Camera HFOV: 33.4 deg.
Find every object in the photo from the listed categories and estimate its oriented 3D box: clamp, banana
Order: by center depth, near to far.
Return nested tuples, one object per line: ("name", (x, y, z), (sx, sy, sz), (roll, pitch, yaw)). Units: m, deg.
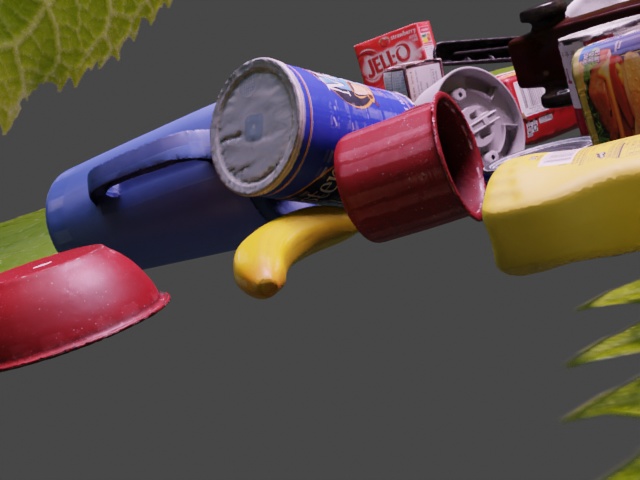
("banana", (-0.019, 0.003, 0.752), (0.070, 0.037, 0.197), (-12, 10, 29))
("clamp", (0.226, -0.204, 1.133), (0.165, 0.036, 0.209), (-7, -1, 30))

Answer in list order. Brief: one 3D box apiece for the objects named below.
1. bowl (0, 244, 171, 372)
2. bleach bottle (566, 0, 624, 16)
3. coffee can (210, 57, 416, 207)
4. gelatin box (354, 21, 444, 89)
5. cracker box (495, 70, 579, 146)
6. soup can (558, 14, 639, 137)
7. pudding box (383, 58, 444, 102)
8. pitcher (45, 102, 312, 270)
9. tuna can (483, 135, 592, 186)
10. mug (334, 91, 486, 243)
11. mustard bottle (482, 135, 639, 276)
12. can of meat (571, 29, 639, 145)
("bowl", (-0.193, 0.043, 0.776), (0.162, 0.055, 0.162), (-16, 8, 2))
("bleach bottle", (0.320, -0.190, 1.044), (0.068, 0.102, 0.250), (-37, -12, 31))
("coffee can", (0.001, -0.077, 0.828), (0.140, 0.103, 0.103), (7, -10, -43))
("gelatin box", (0.084, -0.186, 1.141), (0.089, 0.073, 0.030), (-11, 7, 41))
("cracker box", (0.169, -0.129, 1.106), (0.163, 0.072, 0.214), (-22, 9, -40))
("soup can", (0.213, -0.102, 0.754), (0.068, 0.102, 0.068), (-17, 10, 3))
("pudding box", (0.092, -0.104, 0.958), (0.039, 0.113, 0.090), (-14, 9, -7))
("pitcher", (-0.131, -0.043, 0.941), (0.243, 0.149, 0.145), (-16, 32, 31))
("tuna can", (0.156, -0.044, 0.729), (0.086, 0.034, 0.086), (-17, 9, 2))
("mug", (0.063, -0.055, 0.752), (0.082, 0.093, 0.117), (-18, 41, 25))
("mustard bottle", (0.181, -0.029, 0.513), (0.192, 0.058, 0.096), (-12, 10, 28))
("can of meat", (0.213, -0.084, 0.658), (0.084, 0.102, 0.057), (-11, 11, 43))
